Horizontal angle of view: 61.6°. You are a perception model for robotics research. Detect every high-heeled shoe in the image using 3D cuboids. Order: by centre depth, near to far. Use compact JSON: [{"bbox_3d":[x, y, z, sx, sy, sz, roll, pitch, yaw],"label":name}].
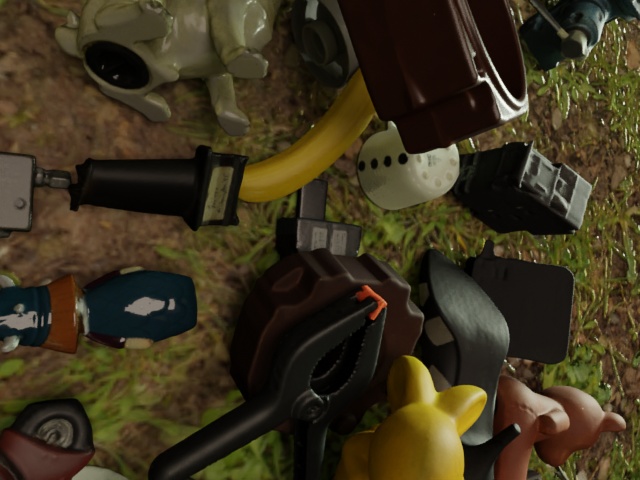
[{"bbox_3d":[0.127,0.140,0.560,0.086,0.145,0.249,11,44,-22],"label":"high-heeled shoe"}]

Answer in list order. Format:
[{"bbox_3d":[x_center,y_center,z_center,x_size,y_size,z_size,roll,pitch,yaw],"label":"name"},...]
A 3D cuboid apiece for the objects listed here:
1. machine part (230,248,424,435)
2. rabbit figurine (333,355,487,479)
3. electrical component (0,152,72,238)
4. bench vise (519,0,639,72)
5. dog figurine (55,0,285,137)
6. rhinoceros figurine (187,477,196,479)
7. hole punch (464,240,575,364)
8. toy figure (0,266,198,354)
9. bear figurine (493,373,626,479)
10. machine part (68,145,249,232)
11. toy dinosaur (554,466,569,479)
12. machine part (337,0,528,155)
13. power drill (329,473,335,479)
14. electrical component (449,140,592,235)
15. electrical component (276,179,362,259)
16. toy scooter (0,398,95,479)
[{"bbox_3d":[0.008,0.093,0.478,0.179,0.056,0.179,-10,117,-21],"label":"machine part"},{"bbox_3d":[0.076,0.177,0.420,0.122,0.173,0.162,24,63,17],"label":"rabbit figurine"},{"bbox_3d":[-0.237,-0.033,0.400,0.094,0.021,0.063,2,88,-29],"label":"electrical component"},{"bbox_3d":[0.363,-0.303,0.626,0.224,0.241,0.128,-43,105,-39],"label":"bench vise"},{"bbox_3d":[-0.106,-0.204,0.449,0.172,0.121,0.190,17,62,-22],"label":"dog figurine"},{"bbox_3d":[-0.089,0.241,0.422,0.190,0.112,0.073,29,75,-35],"label":"rhinoceros figurine"},{"bbox_3d":[0.215,0.079,0.619,0.116,0.092,0.142,10,86,3],"label":"hole punch"},{"bbox_3d":[-0.174,0.056,0.412,0.154,0.064,0.057,-3,127,-24],"label":"toy figure"},{"bbox_3d":[0.237,0.218,0.603,0.195,0.120,0.132,24,81,-32],"label":"bear figurine"},{"bbox_3d":[-0.128,-0.042,0.436,0.139,0.039,0.084,-3,127,-27],"label":"machine part"},{"bbox_3d":[0.260,0.490,0.556,0.105,0.199,0.471,19,80,-26],"label":"toy dinosaur"},{"bbox_3d":[0.100,-0.182,0.444,0.201,0.087,0.201,-29,102,-57],"label":"machine part"},{"bbox_3d":[0.024,0.359,0.477,0.231,0.086,0.207,64,33,-19],"label":"power drill"},{"bbox_3d":[0.227,-0.050,0.603,0.134,0.115,0.058,29,77,-23],"label":"electrical component"},{"bbox_3d":[-0.001,-0.002,0.515,0.075,0.048,0.119,11,85,-29],"label":"electrical component"},{"bbox_3d":[-0.248,0.183,0.355,0.184,0.075,0.135,3,79,-31],"label":"toy scooter"}]
